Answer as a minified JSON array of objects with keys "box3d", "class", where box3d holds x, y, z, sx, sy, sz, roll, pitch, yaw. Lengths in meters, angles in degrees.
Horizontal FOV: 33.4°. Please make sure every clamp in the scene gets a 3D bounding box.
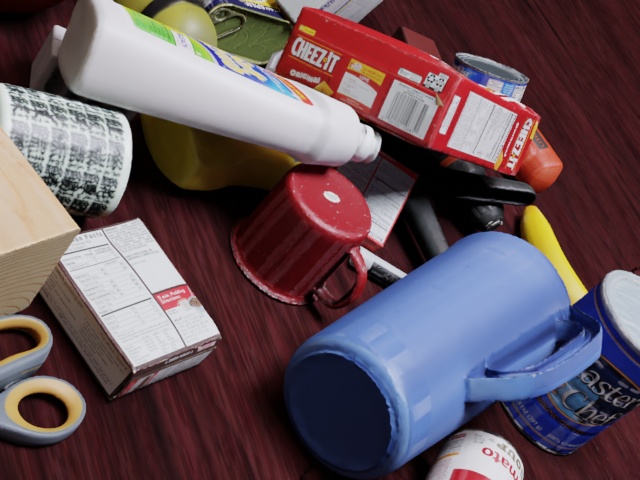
[{"box3d":[0.089,-0.044,1.015,0.210,0.036,0.164,31,52,4],"class":"clamp"}]

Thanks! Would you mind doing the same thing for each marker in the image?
[{"box3d":[0.080,0.042,0.949,0.121,0.020,0.020,31,37,-16],"class":"marker"}]

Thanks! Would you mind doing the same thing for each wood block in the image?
[{"box3d":[-0.256,-0.047,0.656,0.206,0.091,0.090,51,37,11],"class":"wood block"}]

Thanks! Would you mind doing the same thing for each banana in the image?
[{"box3d":[0.254,0.044,1.106,0.069,0.037,0.198,11,45,-57],"class":"banana"}]

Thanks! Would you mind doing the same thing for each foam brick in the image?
[{"box3d":[0.102,-0.189,1.186,0.051,0.053,0.078,17,42,-32],"class":"foam brick"}]

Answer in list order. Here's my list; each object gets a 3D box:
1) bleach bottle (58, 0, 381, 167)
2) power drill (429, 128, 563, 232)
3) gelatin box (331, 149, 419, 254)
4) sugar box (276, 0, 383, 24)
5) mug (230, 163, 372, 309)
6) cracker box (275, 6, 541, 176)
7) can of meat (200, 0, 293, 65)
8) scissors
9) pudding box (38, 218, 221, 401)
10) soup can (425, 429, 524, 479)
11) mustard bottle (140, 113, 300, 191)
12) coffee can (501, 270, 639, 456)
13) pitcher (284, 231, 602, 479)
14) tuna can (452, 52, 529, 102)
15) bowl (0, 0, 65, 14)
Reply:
[{"box3d":[-0.067,-0.111,0.818,0.250,0.068,0.103,17,19,-27],"class":"bleach bottle"},{"box3d":[0.180,-0.087,1.150,0.187,0.057,0.184,-3,55,-46],"class":"power drill"},{"box3d":[0.037,-0.041,0.957,0.073,0.030,0.089,33,62,-8],"class":"gelatin box"},{"box3d":[0.020,-0.258,1.097,0.048,0.093,0.176,53,15,6],"class":"sugar box"},{"box3d":[-0.006,0.001,0.855,0.093,0.082,0.117,-14,63,-50],"class":"mug"},{"box3d":[0.085,-0.130,0.955,0.164,0.072,0.213,29,11,27],"class":"cracker box"},{"box3d":[-0.086,-0.226,1.041,0.101,0.058,0.084,7,46,-41],"class":"can of meat"},{"box3d":[-0.208,0.108,0.603,0.096,0.016,0.201,43,35,1],"class":"scissors"},{"box3d":[-0.133,0.043,0.726,0.113,0.039,0.089,51,36,16],"class":"pudding box"},{"box3d":[0.106,0.193,0.773,0.068,0.069,0.102,41,34,-2],"class":"soup can"},{"box3d":[-0.056,-0.086,0.920,0.191,0.058,0.096,0,51,-45],"class":"mustard bottle"},{"box3d":[0.237,0.108,0.925,0.102,0.140,0.103,26,38,-22],"class":"coffee can"},{"box3d":[0.093,0.087,0.812,0.242,0.149,0.145,-24,73,-49],"class":"pitcher"},{"box3d":[0.185,-0.176,1.180,0.086,0.034,0.086,17,21,-7],"class":"tuna can"},{"box3d":[-0.267,-0.238,0.879,0.162,0.055,0.162,26,38,-22],"class":"bowl"}]
